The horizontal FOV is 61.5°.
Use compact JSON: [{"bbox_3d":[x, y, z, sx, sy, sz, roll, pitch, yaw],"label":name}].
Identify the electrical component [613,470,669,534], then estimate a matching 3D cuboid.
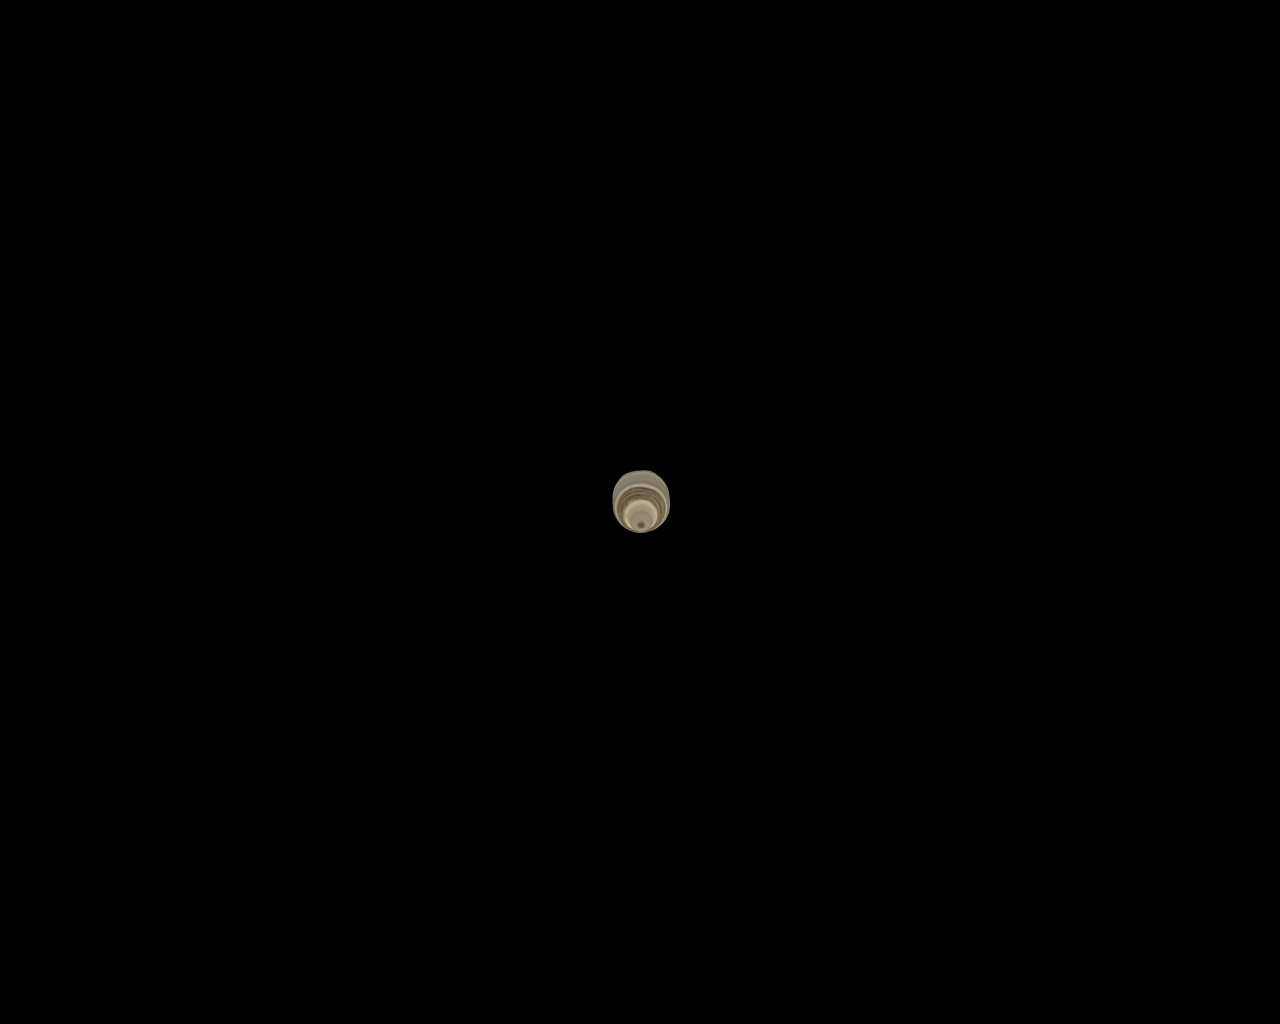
[{"bbox_3d":[0.001,-0.003,0.650,0.035,0.035,0.061,0,20,0],"label":"electrical component"}]
